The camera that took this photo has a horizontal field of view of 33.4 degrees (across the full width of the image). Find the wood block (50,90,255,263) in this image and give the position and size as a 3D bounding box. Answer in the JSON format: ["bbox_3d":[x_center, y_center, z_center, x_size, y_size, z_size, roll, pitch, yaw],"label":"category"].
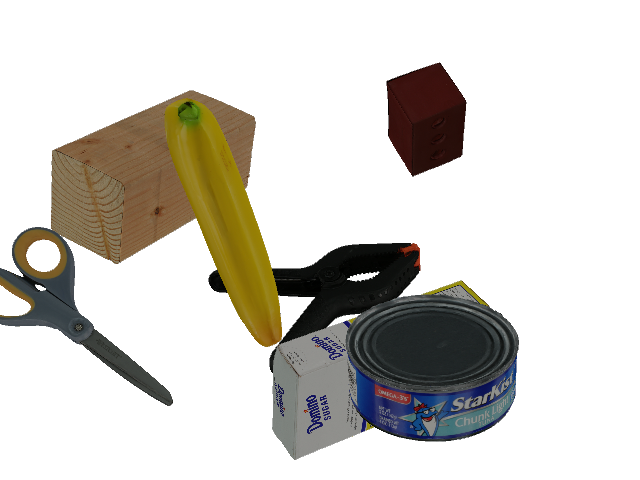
[{"bbox_3d":[-0.163,-0.069,1.068,0.090,0.091,0.205,25,34,23],"label":"wood block"}]

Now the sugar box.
[{"bbox_3d":[0.047,0.101,0.848,0.176,0.093,0.048,-15,40,-24],"label":"sugar box"}]

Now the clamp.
[{"bbox_3d":[0.010,0.054,1.049,0.209,0.036,0.165,-15,37,-13],"label":"clamp"}]

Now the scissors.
[{"bbox_3d":[-0.182,0.051,0.825,0.202,0.096,0.016,19,-27,14],"label":"scissors"}]

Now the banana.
[{"bbox_3d":[-0.065,-0.018,0.693,0.037,0.198,0.069,-15,37,6],"label":"banana"}]

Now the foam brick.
[{"bbox_3d":[0.092,-0.105,0.930,0.053,0.051,0.078,-22,-32,-8],"label":"foam brick"}]

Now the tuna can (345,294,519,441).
[{"bbox_3d":[0.056,0.063,0.536,0.086,0.034,0.086,-3,27,1],"label":"tuna can"}]
